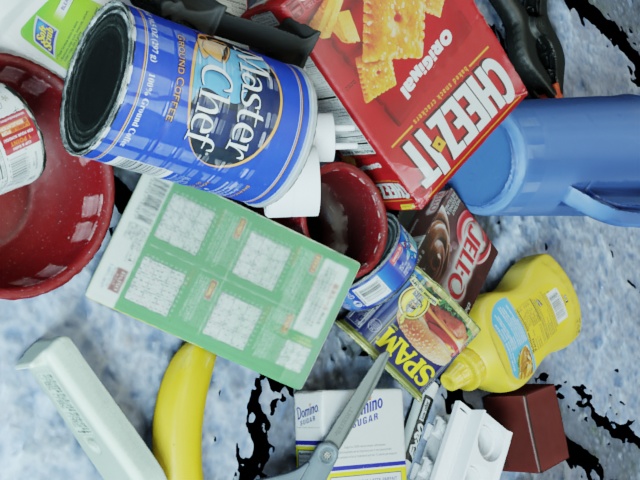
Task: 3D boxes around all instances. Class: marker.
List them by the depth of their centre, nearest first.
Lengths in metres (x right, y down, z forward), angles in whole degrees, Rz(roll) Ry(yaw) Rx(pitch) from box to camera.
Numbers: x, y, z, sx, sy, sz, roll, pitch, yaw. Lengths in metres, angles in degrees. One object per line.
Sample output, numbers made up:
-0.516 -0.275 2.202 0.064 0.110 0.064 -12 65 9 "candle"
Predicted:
0.079 0.181 0.955 0.020 0.020 0.121 40 58 -30 "marker"

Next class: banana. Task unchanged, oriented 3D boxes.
-0.094 0.155 0.790 0.069 0.037 0.198 14 74 -37 "banana"

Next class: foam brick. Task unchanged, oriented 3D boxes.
0.201 0.183 1.042 0.051 0.053 0.078 -14 93 -42 "foam brick"

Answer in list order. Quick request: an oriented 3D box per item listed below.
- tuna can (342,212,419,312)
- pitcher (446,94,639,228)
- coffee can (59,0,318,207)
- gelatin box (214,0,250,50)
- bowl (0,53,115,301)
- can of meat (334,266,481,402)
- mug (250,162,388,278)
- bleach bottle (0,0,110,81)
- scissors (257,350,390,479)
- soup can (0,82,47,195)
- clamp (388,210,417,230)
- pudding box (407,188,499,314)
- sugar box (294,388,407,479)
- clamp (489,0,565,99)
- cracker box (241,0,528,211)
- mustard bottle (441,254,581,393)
0.040 0.019 0.903 0.033 0.086 0.086 47 55 -29 "tuna can"
0.246 -0.077 1.069 0.242 0.149 0.145 -5 90 -39 "pitcher"
-0.087 -0.087 0.710 0.140 0.103 0.103 15 73 -34 "coffee can"
-0.094 -0.188 0.856 0.073 0.030 0.089 5 79 -43 "gelatin box"
-0.217 -0.039 0.701 0.161 0.055 0.162 8 77 -41 "bowl"
0.078 0.076 0.923 0.084 0.057 0.102 -47 117 -4 "can of meat"
-0.006 0.001 0.866 0.093 0.082 0.117 8 77 -41 "mug"
-0.168 -0.140 0.760 0.250 0.068 0.102 34 62 -30 "bleach bottle"
-0.016 0.169 0.834 0.096 0.016 0.201 19 79 -11 "scissors"
-0.218 -0.045 0.616 0.102 0.069 0.068 -34 105 -41 "soup can"
0.070 -0.097 0.981 0.164 0.036 0.210 4 82 -40 "clamp"
0.114 0.021 1.000 0.090 0.039 0.113 49 55 -25 "pudding box"
0.027 0.212 0.886 0.093 0.048 0.176 6 76 -39 "sugar box"
0.229 -0.232 1.148 0.120 0.039 0.171 -26 98 -36 "clamp"
0.062 -0.156 0.900 0.164 0.072 0.213 -46 114 -22 "cracker box"
0.178 0.092 1.032 0.191 0.058 0.096 -31 103 -41 "mustard bottle"
